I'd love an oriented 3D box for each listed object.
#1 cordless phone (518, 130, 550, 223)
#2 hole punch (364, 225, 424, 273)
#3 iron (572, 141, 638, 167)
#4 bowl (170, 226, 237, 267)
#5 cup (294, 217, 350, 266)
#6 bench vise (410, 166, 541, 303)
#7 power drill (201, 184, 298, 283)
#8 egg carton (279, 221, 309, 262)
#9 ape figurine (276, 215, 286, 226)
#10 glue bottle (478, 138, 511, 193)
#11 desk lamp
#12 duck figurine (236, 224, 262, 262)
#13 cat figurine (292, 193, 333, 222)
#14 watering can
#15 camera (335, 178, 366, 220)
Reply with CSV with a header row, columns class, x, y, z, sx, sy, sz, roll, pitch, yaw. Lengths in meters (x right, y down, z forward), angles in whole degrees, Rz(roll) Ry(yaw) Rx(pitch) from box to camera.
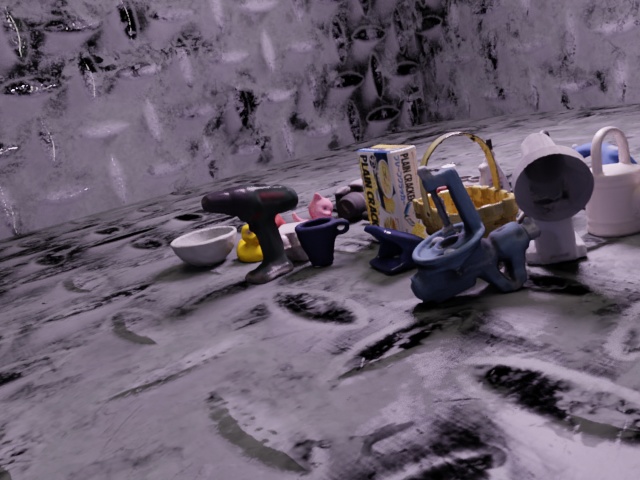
class,x,y,z,sx,sy,sz,roll,pitch,yaw
cordless phone,0.462,-0.131,1.206,0.094,0.185,0.148,-4,16,27
hole punch,0.149,0.006,1.122,0.101,0.091,0.108,-17,15,-20
iron,0.603,-0.154,1.271,0.119,0.141,0.258,-14,15,-10
bowl,-0.283,0.023,1.431,0.167,0.075,0.167,-11,14,3
cup,0.011,0.004,1.227,0.117,0.095,0.092,-10,15,8
bench vise,0.230,-0.022,0.903,0.208,0.220,0.121,-16,15,-18
power drill,-0.132,-0.021,1.210,0.075,0.208,0.230,3,21,44
egg carton,-0.054,0.002,1.339,0.107,0.069,0.150,-9,15,10
ape figurine,-0.127,-0.046,1.534,0.076,0.092,0.078,-10,15,5
glue bottle,0.411,-0.157,1.370,0.078,0.173,0.037,-15,15,-11
desk lamp,0.385,-0.069,0.972,0.117,0.214,0.203,-8,15,14
duck figurine,-0.168,0.003,1.392,0.078,0.086,0.104,-23,18,-37
cat figurine,-0.015,-0.059,1.445,0.128,0.118,0.067,-19,16,-26
watering can,0.544,-0.112,1.049,0.172,0.194,0.101,2,20,42
camera,0.093,-0.113,1.598,0.142,0.101,0.137,-1,18,37
